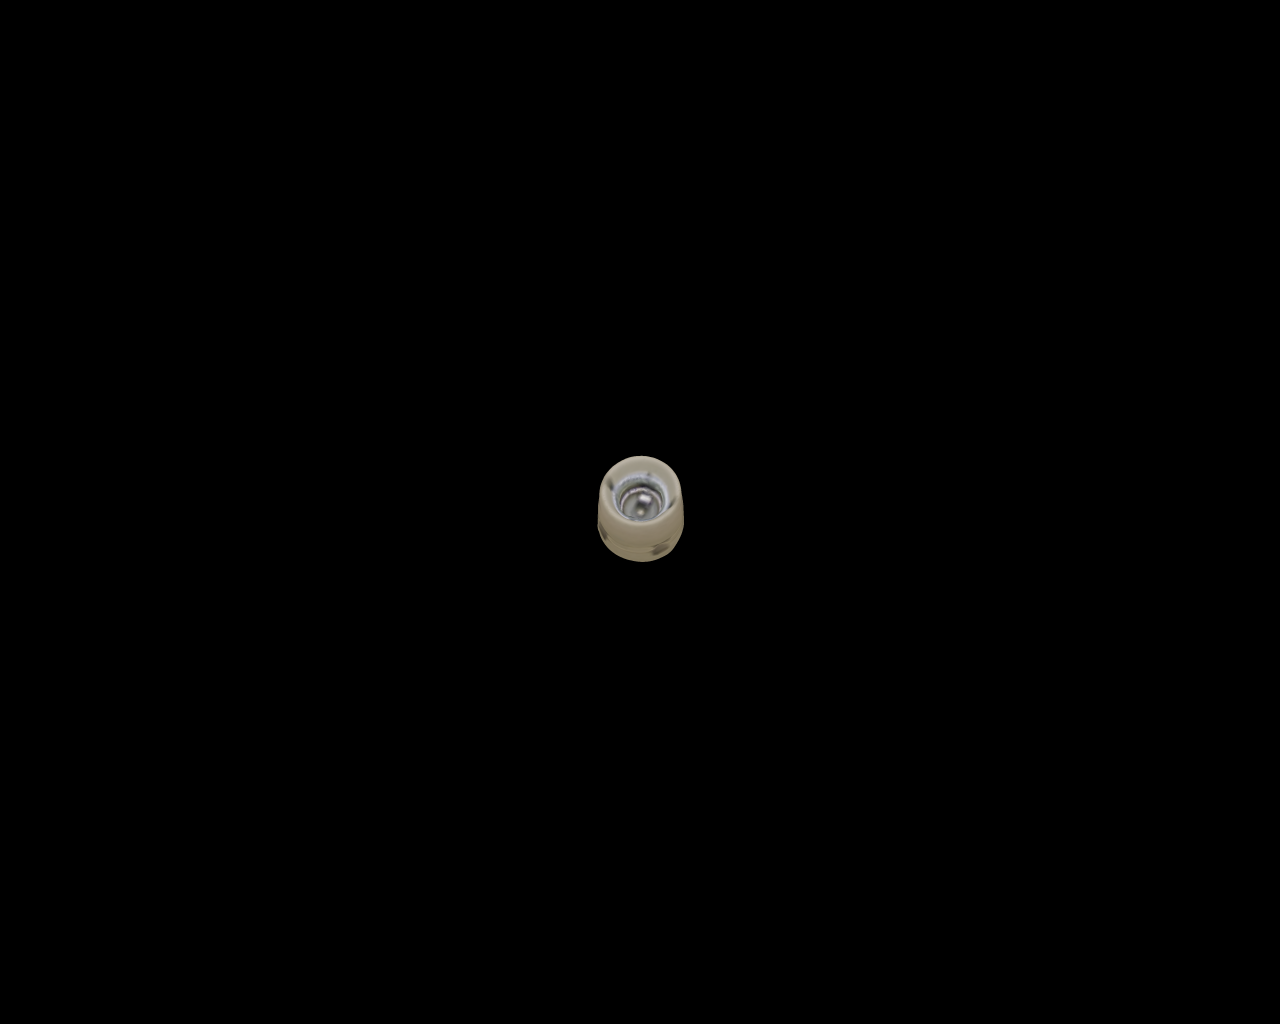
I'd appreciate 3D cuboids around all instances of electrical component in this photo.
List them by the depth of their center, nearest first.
[{"bbox_3d":[0.001,-0.003,0.650,0.055,0.055,0.047,0,-27,0],"label":"electrical component"}]
